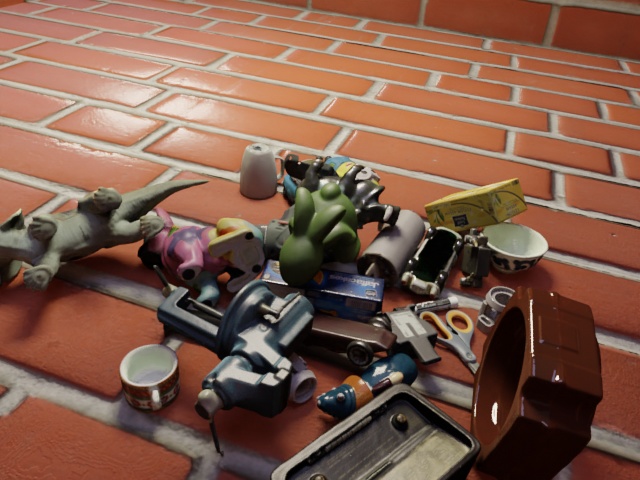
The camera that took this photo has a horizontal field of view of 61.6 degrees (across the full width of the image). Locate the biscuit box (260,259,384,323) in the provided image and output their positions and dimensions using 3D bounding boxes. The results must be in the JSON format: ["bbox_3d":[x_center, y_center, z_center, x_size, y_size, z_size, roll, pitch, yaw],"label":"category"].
[{"bbox_3d":[0.003,0.087,0.883,0.203,0.059,0.063,10,34,6],"label":"biscuit box"}]

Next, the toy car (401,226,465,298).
[{"bbox_3d":[0.209,0.038,0.984,0.074,0.056,0.202,25,40,15],"label":"toy car"}]

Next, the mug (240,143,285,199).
[{"bbox_3d":[-0.123,-0.156,1.175,0.109,0.107,0.081,-19,43,-27],"label":"mug"}]

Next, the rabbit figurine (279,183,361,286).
[{"bbox_3d":[-0.002,-0.003,0.847,0.121,0.159,0.170,22,44,10],"label":"rabbit figurine"}]

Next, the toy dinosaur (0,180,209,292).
[{"bbox_3d":[-0.394,-0.022,0.893,0.405,0.131,0.192,-21,19,-30],"label":"toy dinosaur"}]

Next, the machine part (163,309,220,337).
[{"bbox_3d":[-0.169,0.128,0.825,0.139,0.039,0.084,8,43,1],"label":"machine part"}]

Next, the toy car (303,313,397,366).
[{"bbox_3d":[0.013,0.140,0.797,0.202,0.053,0.089,8,20,25],"label":"toy car"}]

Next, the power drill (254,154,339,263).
[{"bbox_3d":[-0.057,-0.057,1.008,0.232,0.086,0.207,14,61,1],"label":"power drill"}]

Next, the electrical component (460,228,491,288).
[{"bbox_3d":[0.276,0.034,0.968,0.045,0.102,0.078,4,12,-13],"label":"electrical component"}]

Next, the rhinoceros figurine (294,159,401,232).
[{"bbox_3d":[0.051,-0.074,0.955,0.190,0.073,0.112,14,66,-6],"label":"rhinoceros figurine"}]

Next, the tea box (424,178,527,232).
[{"bbox_3d":[0.302,-0.063,1.055,0.098,0.068,0.170,-21,4,-31],"label":"tea box"}]

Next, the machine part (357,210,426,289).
[{"bbox_3d":[0.135,0.015,0.989,0.079,0.079,0.243,19,36,19],"label":"machine part"}]

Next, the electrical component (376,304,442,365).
[{"bbox_3d":[0.140,0.154,0.815,0.075,0.047,0.119,-12,39,-22],"label":"electrical component"}]

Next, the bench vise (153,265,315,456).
[{"bbox_3d":[-0.128,0.127,0.708,0.241,0.128,0.224,23,50,21],"label":"bench vise"}]

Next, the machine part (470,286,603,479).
[{"bbox_3d":[0.257,0.175,0.655,0.087,0.201,0.201,17,43,4],"label":"machine part"}]

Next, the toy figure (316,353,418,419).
[{"bbox_3d":[0.065,0.201,0.726,0.154,0.064,0.058,-20,58,-32],"label":"toy figure"}]

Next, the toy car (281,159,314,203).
[{"bbox_3d":[-0.012,-0.119,1.141,0.109,0.102,0.162,-15,42,-28],"label":"toy car"}]

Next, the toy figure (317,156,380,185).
[{"bbox_3d":[0.062,-0.133,1.191,0.082,0.089,0.180,-34,40,-26],"label":"toy figure"}]

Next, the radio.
[{"bbox_3d":[0.061,0.270,0.617,0.229,0.073,0.131,-22,43,-34],"label":"radio"}]

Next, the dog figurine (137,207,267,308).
[{"bbox_3d":[-0.211,0.005,0.923,0.191,0.108,0.219,-35,42,-12],"label":"dog figurine"}]
